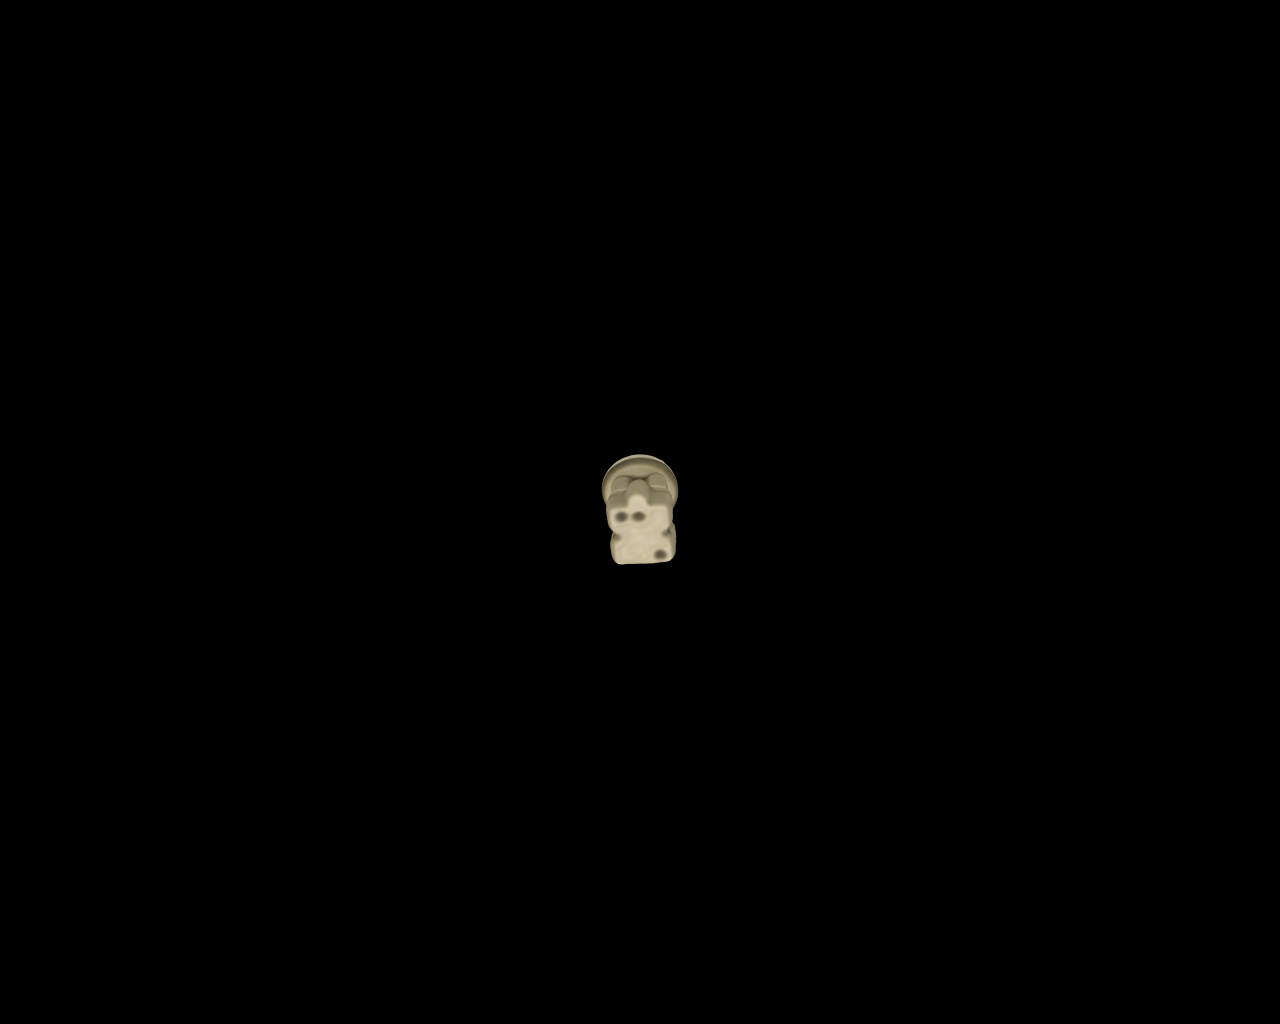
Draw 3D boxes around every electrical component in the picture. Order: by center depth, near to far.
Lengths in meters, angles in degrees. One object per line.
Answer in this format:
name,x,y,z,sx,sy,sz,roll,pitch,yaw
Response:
electrical component,0.001,-0.003,0.650,0.048,0.066,0.055,-3,36,2
